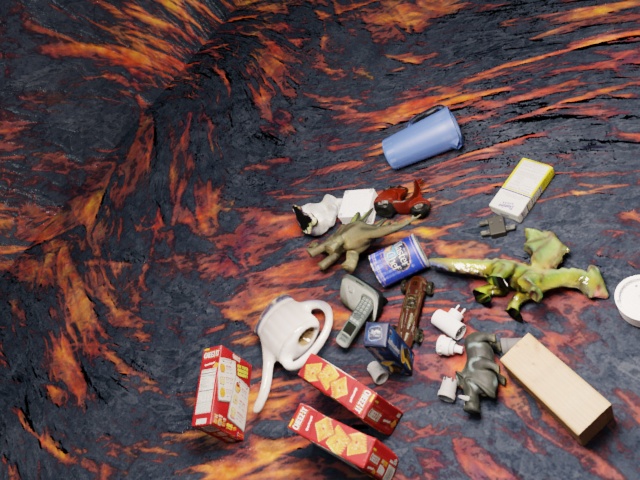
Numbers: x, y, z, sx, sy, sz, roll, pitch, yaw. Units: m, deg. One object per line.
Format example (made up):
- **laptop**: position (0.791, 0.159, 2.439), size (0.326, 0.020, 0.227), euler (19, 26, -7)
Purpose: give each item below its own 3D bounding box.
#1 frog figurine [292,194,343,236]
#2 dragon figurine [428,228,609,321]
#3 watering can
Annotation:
- **frog figurine**: position (0.005, -0.086, 1.705), size (0.161, 0.121, 0.138), euler (-23, 24, -36)
- **dragon figurine**: position (0.498, 0.059, 1.288), size (0.246, 0.119, 0.415), euler (-39, 45, -23)
- **watering can**: position (-0.113, 0.295, 1.461), size (0.350, 0.102, 0.227), euler (-47, 45, -8)
